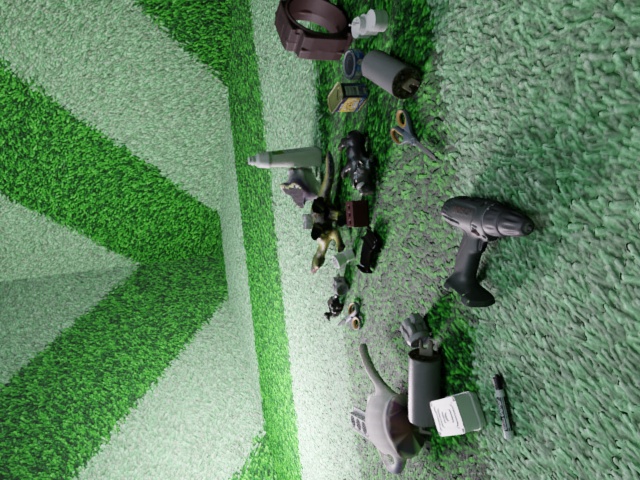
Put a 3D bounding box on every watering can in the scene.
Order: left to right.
[{"bbox_3d":[0.178,0.449,1.388,0.221,0.104,0.352,139,122,-64],"label":"watering can"}]

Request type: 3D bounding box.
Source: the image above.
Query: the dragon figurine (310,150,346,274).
[{"bbox_3d":[0.005,-0.087,1.725,0.243,0.122,0.410,-166,80,-76],"label":"dragon figurine"}]

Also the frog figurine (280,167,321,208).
[{"bbox_3d":[-0.051,-0.211,1.815,0.163,0.137,0.120,-57,-3,-39],"label":"frog figurine"}]
